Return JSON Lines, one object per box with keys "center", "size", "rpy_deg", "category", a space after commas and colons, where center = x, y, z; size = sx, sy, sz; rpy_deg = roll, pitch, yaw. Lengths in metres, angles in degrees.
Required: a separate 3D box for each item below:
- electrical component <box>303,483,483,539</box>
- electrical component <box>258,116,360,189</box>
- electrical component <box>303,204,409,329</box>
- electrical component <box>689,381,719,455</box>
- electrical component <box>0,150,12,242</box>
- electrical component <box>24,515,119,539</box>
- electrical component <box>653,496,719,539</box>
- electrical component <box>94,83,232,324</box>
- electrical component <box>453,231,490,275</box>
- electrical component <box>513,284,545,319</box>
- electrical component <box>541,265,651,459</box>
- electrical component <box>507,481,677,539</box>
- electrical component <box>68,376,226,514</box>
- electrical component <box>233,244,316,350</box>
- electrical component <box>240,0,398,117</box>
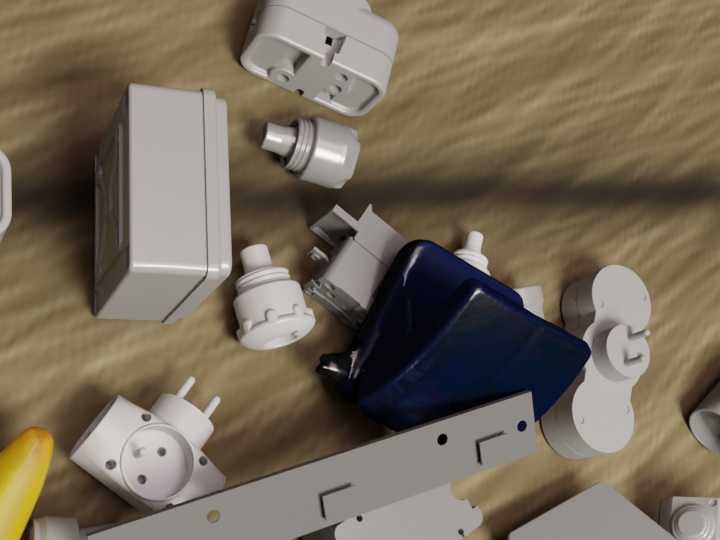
{"center": [0.018, 0.155, 0.645], "size": [0.089, 0.056, 0.050], "rpy_deg": [-29, 88, -31], "category": "electrical component"}
{"center": [-0.035, -0.080, 0.702], "size": [0.062, 0.043, 0.043], "rpy_deg": [14, 68, -21], "category": "electrical component"}
{"center": [0.000, 0.000, 0.695], "size": [0.081, 0.042, 0.063], "rpy_deg": [38, 65, -10], "category": "electrical component"}
{"center": [0.297, 0.113, 0.806], "size": [0.077, 0.044, 0.079], "rpy_deg": [-38, 93, -31], "category": "electrical component"}
{"center": [-0.240, -0.035, 0.575], "size": [0.095, 0.059, 0.053], "rpy_deg": [2, 73, -26], "category": "electrical component"}
{"center": [-0.148, 0.153, 0.569], "size": [0.055, 0.045, 0.045], "rpy_deg": [10, 70, -23], "category": "electrical component"}
{"center": [0.235, 0.191, 0.730], "size": [0.080, 0.080, 0.051], "rpy_deg": [26, 59, -17], "category": "electrical component"}
{"center": [-0.115, -0.034, 0.609], "size": [0.056, 0.109, 0.108], "rpy_deg": [3, 72, -23], "category": "electrical component"}
{"center": [0.073, 0.002, 0.735], "size": [0.035, 0.035, 0.061], "rpy_deg": [25, 62, -18], "category": "electrical component"}
{"center": [0.110, 0.036, 0.740], "size": [0.040, 0.040, 0.046], "rpy_deg": [-9, 84, -29], "category": "electrical component"}
{"center": [0.174, 0.059, 0.744], "size": [0.052, 0.074, 0.138], "rpy_deg": [24, 65, -18], "category": "electrical component"}
{"center": [0.151, 0.193, 0.681], "size": [0.100, 0.048, 0.100], "rpy_deg": [-20, 39, -30], "category": "electrical component"}
{"center": [-0.109, 0.097, 0.607], "size": [0.077, 0.044, 0.079], "rpy_deg": [40, 60, -10], "category": "electrical component"}
{"center": [-0.057, 0.015, 0.660], "size": [0.048, 0.048, 0.062], "rpy_deg": [-9, 72, -29], "category": "electrical component"}
{"center": [-0.026, -0.153, 0.724], "size": [0.095, 0.054, 0.059], "rpy_deg": [22, 65, -19], "category": "electrical component"}
